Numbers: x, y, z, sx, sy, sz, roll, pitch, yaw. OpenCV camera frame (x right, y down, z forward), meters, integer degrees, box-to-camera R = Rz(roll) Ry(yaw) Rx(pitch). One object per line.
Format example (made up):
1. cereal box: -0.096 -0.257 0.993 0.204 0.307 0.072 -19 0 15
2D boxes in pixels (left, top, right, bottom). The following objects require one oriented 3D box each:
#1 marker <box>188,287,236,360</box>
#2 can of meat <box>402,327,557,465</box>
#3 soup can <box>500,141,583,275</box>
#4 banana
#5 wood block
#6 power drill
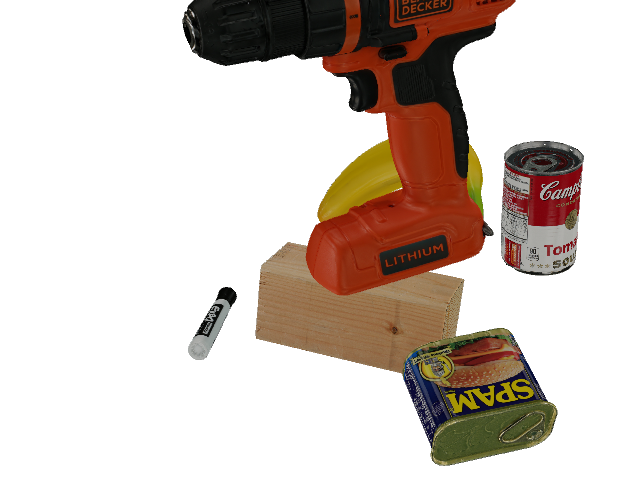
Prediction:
1. marker: -0.101 0.076 1.015 0.020 0.020 0.121 0 23 10
2. can of meat: 0.124 0.122 0.852 0.102 0.057 0.084 -10 45 -11
3. soup can: 0.195 -0.028 0.947 0.068 0.102 0.068 -2 28 1
4. banana: 0.058 -0.046 0.777 0.037 0.069 0.198 32 -16 -25
5. wood block: 0.042 0.075 1.169 0.206 0.091 0.090 12 22 16
6. power drill: 0.024 -0.065 0.578 0.184 0.188 0.057 -15 33 -17
